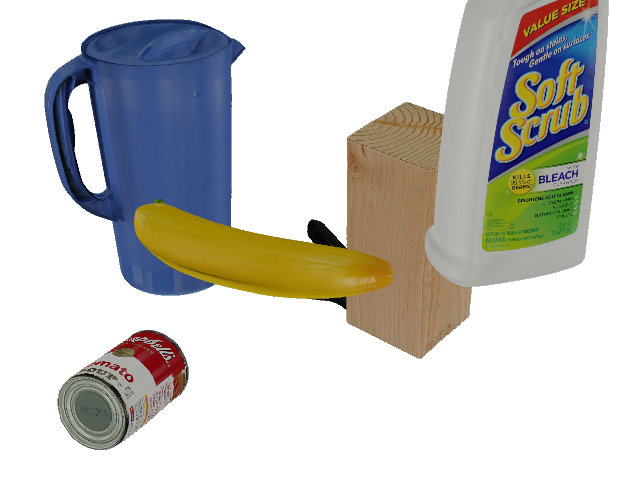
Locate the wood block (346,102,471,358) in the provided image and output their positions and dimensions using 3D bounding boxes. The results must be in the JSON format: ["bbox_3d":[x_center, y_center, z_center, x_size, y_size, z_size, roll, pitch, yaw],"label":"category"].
[{"bbox_3d":[0.085,-0.008,0.981,0.091,0.206,0.090,25,43,32],"label":"wood block"}]

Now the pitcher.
[{"bbox_3d":[-0.152,-0.072,0.987,0.149,0.243,0.145,5,28,11],"label":"pitcher"}]

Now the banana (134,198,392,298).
[{"bbox_3d":[-0.052,0.004,0.687,0.198,0.037,0.069,18,35,28],"label":"banana"}]

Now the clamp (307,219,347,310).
[{"bbox_3d":[0.033,0.054,1.206,0.210,0.036,0.164,29,35,20],"label":"clamp"}]

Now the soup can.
[{"bbox_3d":[-0.165,0.124,0.897,0.069,0.068,0.102,0,16,23],"label":"soup can"}]

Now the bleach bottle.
[{"bbox_3d":[0.116,-0.100,0.626,0.102,0.251,0.068,-9,29,-14],"label":"bleach bottle"}]
